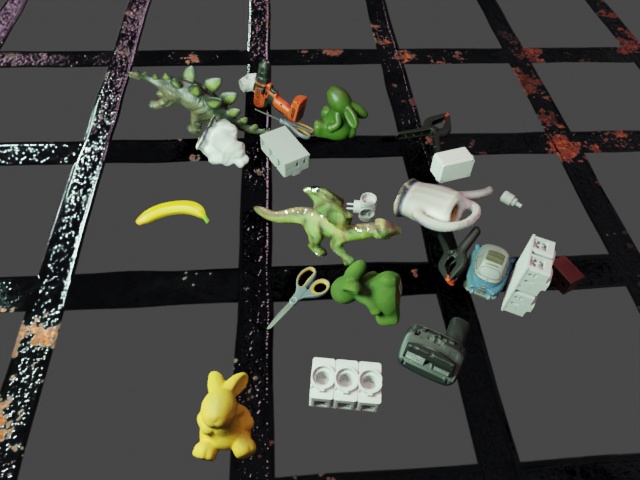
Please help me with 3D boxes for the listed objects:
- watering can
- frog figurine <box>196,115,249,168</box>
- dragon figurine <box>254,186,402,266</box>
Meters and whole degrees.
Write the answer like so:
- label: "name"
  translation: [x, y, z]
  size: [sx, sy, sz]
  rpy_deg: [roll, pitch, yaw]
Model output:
- label: "watering can"
  translation: [0.343, -0.106, 1.433]
  size: [0.225, 0.102, 0.353]
  rpy_deg: [20, 31, 26]
- label: "frog figurine"
  translation: [-0.286, -0.288, 1.566]
  size: [0.158, 0.122, 0.139]
  rpy_deg: [30, 71, -21]
- label: "dragon figurine"
  translation: [0.004, -0.066, 1.307]
  size: [0.411, 0.237, 0.125]
  rpy_deg: [19, 58, 10]
